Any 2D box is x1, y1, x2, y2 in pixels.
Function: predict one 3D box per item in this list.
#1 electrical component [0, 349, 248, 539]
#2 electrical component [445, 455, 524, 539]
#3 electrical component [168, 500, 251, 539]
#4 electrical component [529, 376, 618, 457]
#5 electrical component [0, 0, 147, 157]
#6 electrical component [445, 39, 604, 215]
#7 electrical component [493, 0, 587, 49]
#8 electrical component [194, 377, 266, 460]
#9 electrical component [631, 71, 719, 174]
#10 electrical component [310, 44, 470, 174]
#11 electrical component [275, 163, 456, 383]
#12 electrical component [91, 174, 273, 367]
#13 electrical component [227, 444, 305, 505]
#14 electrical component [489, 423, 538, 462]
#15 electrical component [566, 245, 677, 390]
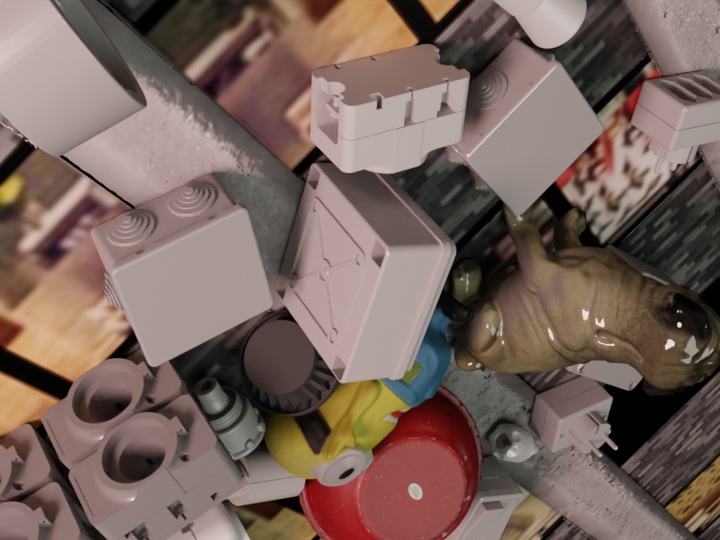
[{"bbox_3d":[-0.183,0.139,0.689,0.186,0.105,0.060,-34,139,-10],"label":"electrical component"},{"bbox_3d":[0.103,0.233,1.025,0.062,0.061,0.096,5,121,-40],"label":"electrical component"},{"bbox_3d":[-0.118,0.221,0.849,0.059,0.053,0.095,-30,138,-14],"label":"electrical component"},{"bbox_3d":[0.212,0.148,1.023,0.066,0.076,0.047,-18,134,-25],"label":"electrical component"},{"bbox_3d":[-0.157,-0.103,0.501,0.060,0.108,0.108,-35,139,2],"label":"electrical component"},{"bbox_3d":[0.110,-0.100,0.750,0.099,0.048,0.100,-46,139,5],"label":"electrical component"},{"bbox_3d":[0.110,-0.176,0.690,0.065,0.044,0.044,25,107,-42],"label":"electrical component"},{"bbox_3d":[-0.099,0.103,0.770,0.048,0.048,0.062,-32,130,-11],"label":"electrical component"},{"bbox_3d":[0.253,-0.110,0.852,0.066,0.047,0.076,-14,132,-29],"label":"electrical component"},{"bbox_3d":[0.018,-0.099,0.678,0.089,0.050,0.055,-18,134,-25],"label":"electrical component"},{"bbox_3d":[0.000,0.000,0.707,0.056,0.108,0.108,-3,126,-33],"label":"electrical component"},{"bbox_3d":[-0.110,-0.001,0.666,0.100,0.048,0.099,-27,137,-16],"label":"electrical component"},{"bbox_3d":[-0.087,0.158,0.826,0.081,0.043,0.043,-1,125,-37],"label":"electrical component"},{"bbox_3d":[0.150,0.166,1.024,0.061,0.035,0.035,22,110,-49],"label":"electrical component"},{"bbox_3d":[0.233,0.045,0.964,0.109,0.056,0.108,20,111,-46],"label":"electrical component"}]
